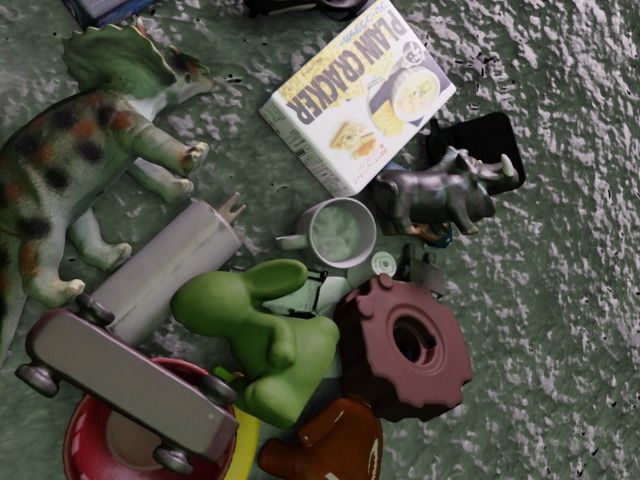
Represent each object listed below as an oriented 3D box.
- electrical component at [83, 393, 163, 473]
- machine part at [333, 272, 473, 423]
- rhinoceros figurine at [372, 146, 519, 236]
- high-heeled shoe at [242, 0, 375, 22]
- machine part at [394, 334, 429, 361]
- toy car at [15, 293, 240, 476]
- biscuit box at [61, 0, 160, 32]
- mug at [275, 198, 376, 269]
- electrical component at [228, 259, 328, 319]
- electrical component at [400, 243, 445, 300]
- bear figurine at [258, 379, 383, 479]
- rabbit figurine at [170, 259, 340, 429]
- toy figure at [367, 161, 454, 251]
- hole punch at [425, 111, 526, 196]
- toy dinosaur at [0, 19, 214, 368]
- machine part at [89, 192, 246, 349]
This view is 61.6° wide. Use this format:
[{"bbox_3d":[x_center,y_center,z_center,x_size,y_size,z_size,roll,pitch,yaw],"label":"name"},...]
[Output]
[{"bbox_3d":[-0.197,0.195,0.590,0.134,0.058,0.115,16,84,-20],"label":"electrical component"},{"bbox_3d":[0.099,0.124,0.629,0.179,0.056,0.179,20,48,-25],"label":"machine part"},{"bbox_3d":[0.155,-0.059,0.668,0.190,0.073,0.112,-9,90,-14],"label":"rhinoceros figurine"},{"bbox_3d":[0.013,-0.321,0.646,0.249,0.145,0.086,-27,98,-18],"label":"high-heeled shoe"},{"bbox_3d":[0.123,0.130,0.724,0.084,0.039,0.138,-39,101,-30],"label":"machine part"},{"bbox_3d":[-0.168,0.132,0.486,0.202,0.053,0.089,35,64,-10],"label":"toy car"},{"bbox_3d":[-0.196,-0.311,0.611,0.203,0.059,0.062,-40,102,-19],"label":"biscuit box"},{"bbox_3d":[-0.001,-0.002,0.647,0.109,0.107,0.080,-18,93,-17],"label":"mug"},{"bbox_3d":[-0.054,0.062,0.652,0.119,0.048,0.074,9,83,-4],"label":"electrical component"},{"bbox_3d":[0.137,0.052,0.724,0.063,0.021,0.094,21,54,-21],"label":"electrical component"},{"bbox_3d":[0.031,0.217,0.662,0.120,0.132,0.196,37,58,-17],"label":"bear figurine"},{"bbox_3d":[-0.068,0.089,0.563,0.170,0.121,0.159,40,78,-7],"label":"rabbit figurine"},{"bbox_3d":[0.128,-0.040,0.727,0.154,0.058,0.064,42,118,-15],"label":"toy figure"},{"bbox_3d":[0.213,-0.111,0.755,0.116,0.092,0.142,-16,97,10],"label":"hole punch"},{"bbox_3d":[-0.256,-0.067,0.554,0.192,0.131,0.405,43,78,-1],"label":"toy dinosaur"},{"bbox_3d":[-0.171,0.037,0.597,0.079,0.079,0.243,47,73,-13],"label":"machine part"}]
